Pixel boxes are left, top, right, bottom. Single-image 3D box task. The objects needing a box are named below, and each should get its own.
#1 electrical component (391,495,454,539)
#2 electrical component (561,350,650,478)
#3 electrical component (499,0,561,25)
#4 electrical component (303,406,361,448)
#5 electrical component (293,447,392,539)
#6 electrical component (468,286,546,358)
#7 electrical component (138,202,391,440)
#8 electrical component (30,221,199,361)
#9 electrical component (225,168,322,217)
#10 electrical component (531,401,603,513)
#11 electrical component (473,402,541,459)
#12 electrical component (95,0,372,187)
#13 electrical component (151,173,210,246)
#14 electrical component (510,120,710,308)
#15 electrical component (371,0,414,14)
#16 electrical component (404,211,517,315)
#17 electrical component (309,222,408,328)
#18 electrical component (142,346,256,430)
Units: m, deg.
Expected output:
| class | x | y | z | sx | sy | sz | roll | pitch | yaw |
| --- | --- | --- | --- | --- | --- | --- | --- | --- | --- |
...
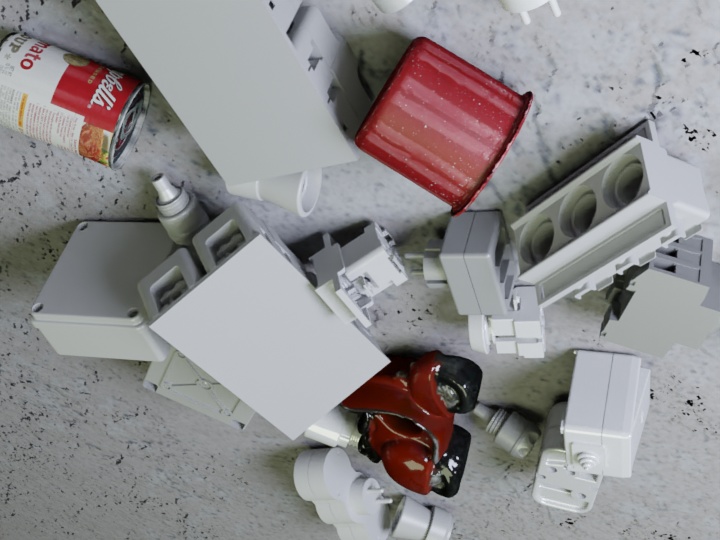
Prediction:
| class | x | y | z | sx | sy | sz | roll | pitch | yaw |
| --- | --- | --- | --- | --- | --- | --- | --- | --- | --- |
| electrical component | 0.065 | 0.265 | 1.120 | 0.055 | 0.045 | 0.045 | 21 | 141 | -2 |
| electrical component | 0.196 | 0.120 | 0.856 | 0.061 | 0.096 | 0.061 | 5 | 138 | 18 |
| electrical component | 0.090 | -0.172 | 0.605 | 0.077 | 0.043 | 0.079 | -8 | 134 | 30 |
| electrical component | -0.018 | 0.150 | 1.025 | 0.078 | 0.040 | 0.040 | 20 | 141 | 0 |
| electrical component | -0.003 | 0.233 | 1.105 | 0.074 | 0.052 | 0.138 | -10 | 132 | 31 |
| electrical component | 0.115 | 0.041 | 0.841 | 0.055 | 0.048 | 0.066 | -2 | 137 | 14 |
| electrical component | -0.075 | 0.042 | 0.853 | 0.105 | 0.060 | 0.186 | -39 | 131 | 5 |
| electrical component | -0.199 | 0.016 | 0.892 | 0.109 | 0.108 | 0.056 | 2 | 140 | 21 |
| electrical component | -0.066 | -0.067 | 0.796 | 0.065 | 0.044 | 0.044 | 14 | 141 | 16 |
| electrical component | 0.185 | 0.160 | 0.937 | 0.054 | 0.059 | 0.095 | 12 | 140 | 10 |
| electrical component | 0.129 | 0.139 | 0.959 | 0.061 | 0.035 | 0.035 | 34 | 143 | 15 |
| electrical component | -0.080 | -0.149 | 0.690 | 0.105 | 0.060 | 0.186 | -8 | 133 | 30 |
| electrical component | -0.146 | -0.050 | 0.852 | 0.035 | 0.035 | 0.061 | -5 | 132 | 28 |
| electrical component | 0.166 | -0.032 | 0.718 | 0.063 | 0.078 | 0.121 | 15 | 146 | -30 |
| electrical component | 0.009 | -0.183 | 0.630 | 0.044 | 0.044 | 0.065 | -16 | 133 | 36 |
| electrical component | 0.071 | -0.005 | 0.804 | 0.077 | 0.047 | 0.065 | 0 | 137 | 23 |
| electrical component | 0.000 | 0.000 | 0.820 | 0.064 | 0.081 | 0.042 | -33 | 122 | 12 |
| electrical component | -0.132 | 0.083 | 0.983 | 0.109 | 0.056 | 0.108 | 25 | 141 | -6 |
